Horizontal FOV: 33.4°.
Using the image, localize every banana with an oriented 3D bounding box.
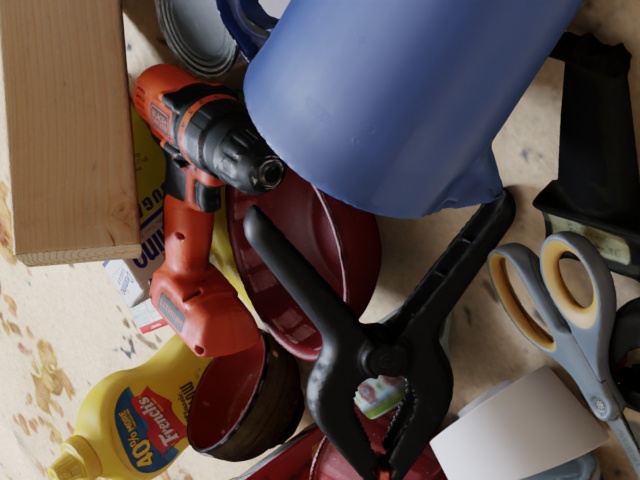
[{"bbox_3d":[-0.069,-0.021,0.838,0.070,0.037,0.198,12,122,47],"label":"banana"}]

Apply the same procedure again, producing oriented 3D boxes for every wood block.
[{"bbox_3d":[-0.187,-0.089,0.804,0.090,0.090,0.206,140,124,-78],"label":"wood block"}]

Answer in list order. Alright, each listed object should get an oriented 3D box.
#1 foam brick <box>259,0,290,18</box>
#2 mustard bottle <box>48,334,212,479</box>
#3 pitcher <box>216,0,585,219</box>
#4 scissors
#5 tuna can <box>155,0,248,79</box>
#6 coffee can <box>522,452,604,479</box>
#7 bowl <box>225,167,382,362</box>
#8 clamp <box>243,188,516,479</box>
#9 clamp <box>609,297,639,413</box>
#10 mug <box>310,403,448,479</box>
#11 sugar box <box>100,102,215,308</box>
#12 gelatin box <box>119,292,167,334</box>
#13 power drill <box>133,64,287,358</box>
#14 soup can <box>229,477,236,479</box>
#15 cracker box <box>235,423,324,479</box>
[{"bbox_3d":[-0.012,-0.144,0.678,0.053,0.051,0.078,56,143,6],"label":"foam brick"},{"bbox_3d":[-0.150,0.153,0.919,0.058,0.191,0.096,1,115,49],"label":"mustard bottle"},{"bbox_3d":[0.060,-0.142,0.508,0.243,0.149,0.145,-57,39,37],"label":"pitcher"},{"bbox_3d":[0.165,0.077,0.595,0.202,0.016,0.096,55,150,17],"label":"scissors"},{"bbox_3d":[-0.077,-0.160,0.756,0.086,0.033,0.086,28,133,35],"label":"tuna can"},{"bbox_3d":[0.158,0.220,0.684,0.103,0.102,0.140,-19,99,53],"label":"coffee can"},{"bbox_3d":[-0.005,0.001,0.748,0.162,0.055,0.162,35,133,48],"label":"bowl"},{"bbox_3d":[0.028,0.063,0.667,0.036,0.164,0.210,-110,24,-67],"label":"clamp"},{"bbox_3d":[0.205,0.052,0.569,0.172,0.039,0.120,-11,102,52],"label":"clamp"},{"bbox_3d":[0.054,0.174,0.792,0.082,0.093,0.117,30,151,27],"label":"mug"},{"bbox_3d":[-0.164,-0.041,0.888,0.176,0.093,0.048,53,144,7],"label":"sugar box"},{"bbox_3d":[-0.159,0.038,0.988,0.073,0.030,0.089,-23,95,54],"label":"gelatin box"},{"bbox_3d":[-0.076,-0.016,0.746,0.185,0.057,0.188,41,135,51],"label":"power drill"},{"bbox_3d":[-0.047,0.257,0.972,0.102,0.068,0.068,-1,113,49],"label":"soup can"},{"bbox_3d":[-0.027,0.261,0.831,0.164,0.213,0.072,56,144,5],"label":"cracker box"}]
